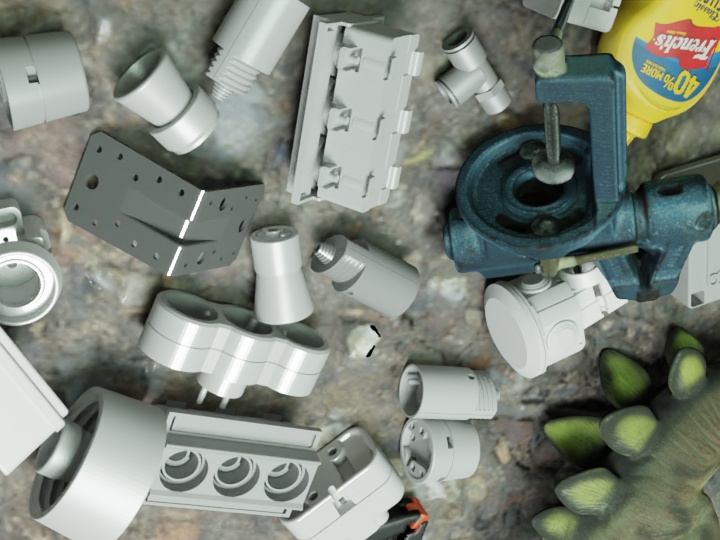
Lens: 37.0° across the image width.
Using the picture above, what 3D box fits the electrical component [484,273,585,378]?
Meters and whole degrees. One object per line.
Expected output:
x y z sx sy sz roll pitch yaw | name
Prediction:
0.137 0.041 0.852 0.051 0.080 0.080 -23 121 -17 | electrical component

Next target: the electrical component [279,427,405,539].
-0.016 0.182 0.873 0.095 0.053 0.059 -37 123 -2 | electrical component

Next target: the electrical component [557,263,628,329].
0.185 0.009 0.876 0.066 0.048 0.055 -31 130 -6 | electrical component

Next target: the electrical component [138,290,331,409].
-0.096 0.069 0.785 0.138 0.052 0.073 16 108 -28 | electrical component

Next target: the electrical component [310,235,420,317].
0.000 0.000 0.796 0.081 0.043 0.043 27 102 -30 | electrical component

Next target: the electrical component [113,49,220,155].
-0.124 -0.107 0.692 0.045 0.045 0.055 -43 123 2 | electrical component

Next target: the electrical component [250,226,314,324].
-0.058 0.001 0.775 0.044 0.044 0.065 -12 114 -17 | electrical component

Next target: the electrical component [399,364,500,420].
0.077 0.100 0.877 0.081 0.043 0.043 6 112 -25 | electrical component

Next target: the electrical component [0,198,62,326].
-0.224 0.001 0.696 0.058 0.057 0.078 -13 119 -16 | electrical component

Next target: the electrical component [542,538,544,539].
0.202 0.243 0.997 0.055 0.045 0.045 -18 120 -13 | electrical component

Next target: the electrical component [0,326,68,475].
-0.254 0.063 0.679 0.056 0.109 0.108 -46 126 -25 | electrical component

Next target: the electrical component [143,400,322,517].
-0.100 0.140 0.811 0.121 0.063 0.078 12 110 -27 | electrical component

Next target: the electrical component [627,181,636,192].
0.215 -0.041 0.870 0.035 0.035 0.061 -35 125 -3 | electrical component

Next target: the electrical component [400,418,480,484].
0.067 0.148 0.890 0.047 0.055 0.055 3 113 -28 | electrical component

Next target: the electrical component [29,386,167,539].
-0.189 0.133 0.748 0.060 0.108 0.108 31 100 -25 | electrical component

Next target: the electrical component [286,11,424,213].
-0.003 -0.105 0.724 0.079 0.063 0.121 -28 134 -57 | electrical component

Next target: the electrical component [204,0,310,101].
-0.072 -0.146 0.695 0.043 0.043 0.081 27 102 -30 | electrical component

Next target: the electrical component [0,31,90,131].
-0.194 -0.117 0.653 0.047 0.055 0.055 -16 119 -19 | electrical component

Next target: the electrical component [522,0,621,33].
0.154 -0.219 0.748 0.056 0.050 0.089 8 111 -26 | electrical component

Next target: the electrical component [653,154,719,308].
0.303 -0.037 0.895 0.109 0.056 0.108 -17 120 -14 | electrical component
